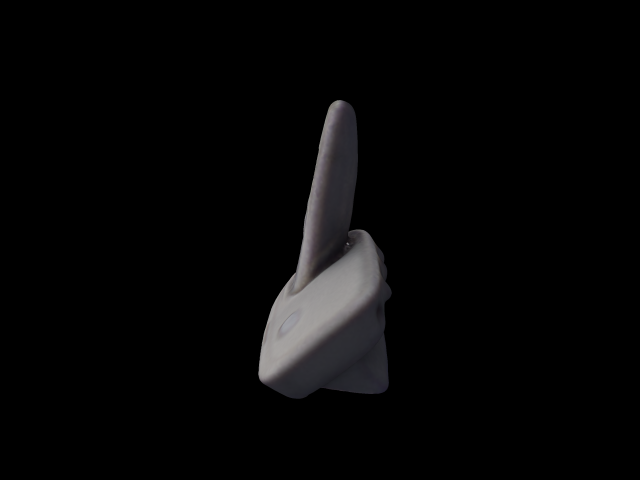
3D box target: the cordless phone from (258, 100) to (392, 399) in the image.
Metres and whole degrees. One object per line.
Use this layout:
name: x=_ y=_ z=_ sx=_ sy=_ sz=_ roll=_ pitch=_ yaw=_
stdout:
cordless phone: x=0.004 y=0.001 z=0.400 sx=0.094 sy=0.185 sz=0.147 roll=-1 pitch=19 yaw=-2
